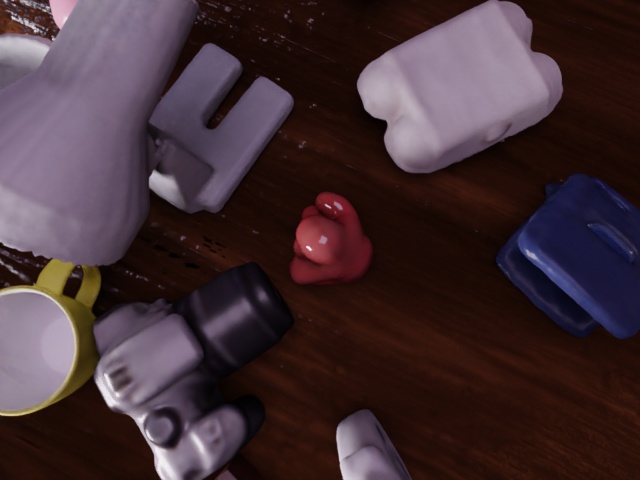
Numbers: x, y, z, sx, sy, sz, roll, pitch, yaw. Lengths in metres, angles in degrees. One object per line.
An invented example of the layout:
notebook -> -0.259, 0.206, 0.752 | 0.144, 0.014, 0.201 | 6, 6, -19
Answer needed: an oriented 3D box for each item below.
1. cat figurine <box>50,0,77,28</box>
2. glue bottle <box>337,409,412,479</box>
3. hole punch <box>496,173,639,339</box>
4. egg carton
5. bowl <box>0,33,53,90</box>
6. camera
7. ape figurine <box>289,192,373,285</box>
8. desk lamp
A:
cat figurine -> -0.184, -0.207, 0.467 | 0.067, 0.118, 0.128 | -9, 82, 3
glue bottle -> 0.037, 0.161, 0.376 | 0.037, 0.173, 0.078 | -30, 81, -1
hole punch -> 0.202, 0.008, 0.428 | 0.108, 0.091, 0.101 | 43, 87, 8
egg carton -> 0.113, -0.122, 0.462 | 0.150, 0.069, 0.107 | -28, 81, -1
bowl -> -0.242, -0.076, 0.475 | 0.167, 0.075, 0.167 | 0, 82, 3
camera -> -0.083, 0.089, 0.429 | 0.137, 0.101, 0.143 | -33, 81, -1
ape figurine -> 0.004, 0.002, 0.440 | 0.076, 0.092, 0.078 | 41, 86, 8
desk lamp -> -0.127, -0.081, 0.398 | 0.118, 0.213, 0.203 | 34, 85, 8
